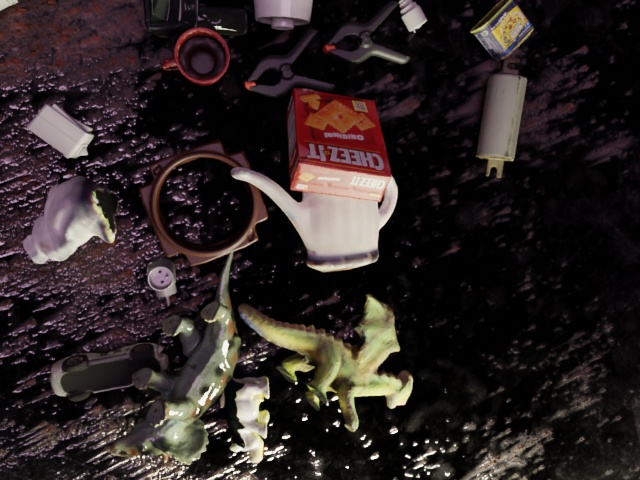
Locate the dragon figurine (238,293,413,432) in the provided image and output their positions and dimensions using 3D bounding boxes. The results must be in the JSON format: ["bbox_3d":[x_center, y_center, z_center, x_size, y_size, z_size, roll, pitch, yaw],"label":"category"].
[{"bbox_3d":[0.047,0.210,1.033,0.246,0.122,0.407,-43,105,-23],"label":"dragon figurine"}]

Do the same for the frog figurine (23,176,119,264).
[{"bbox_3d":[-0.439,-0.034,0.878,0.159,0.120,0.140,-18,67,-1],"label":"frog figurine"}]

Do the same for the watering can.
[{"bbox_3d":[0.003,-0.048,0.963,0.349,0.104,0.223,-6,96,-29],"label":"watering can"}]
